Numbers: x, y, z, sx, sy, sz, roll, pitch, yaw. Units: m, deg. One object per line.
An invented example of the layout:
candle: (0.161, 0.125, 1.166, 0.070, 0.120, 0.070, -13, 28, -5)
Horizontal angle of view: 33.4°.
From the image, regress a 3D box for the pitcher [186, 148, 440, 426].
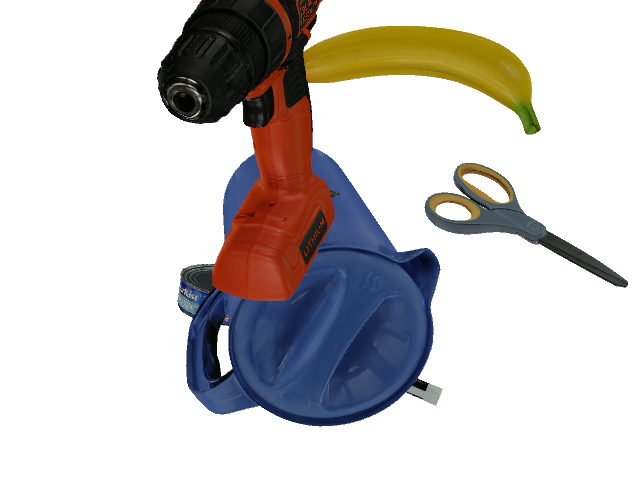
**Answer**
pitcher: (-0.019, 0.022, 0.783, 0.149, 0.145, 0.243, 6, 23, -12)

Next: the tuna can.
tuna can: (-0.097, 0.053, 1.050, 0.086, 0.034, 0.086, 9, 16, -3)

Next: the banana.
banana: (0.076, -0.133, 0.809, 0.198, 0.069, 0.037, 13, -35, 14)

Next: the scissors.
scissors: (0.171, -0.004, 0.952, 0.096, 0.016, 0.202, -23, 47, -18)

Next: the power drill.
power drill: (-0.034, -0.060, 0.598, 0.057, 0.188, 0.184, 11, 38, 15)

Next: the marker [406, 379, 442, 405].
marker: (0.068, 0.140, 1.116, 0.121, 0.020, 0.020, 22, 4, 10)
